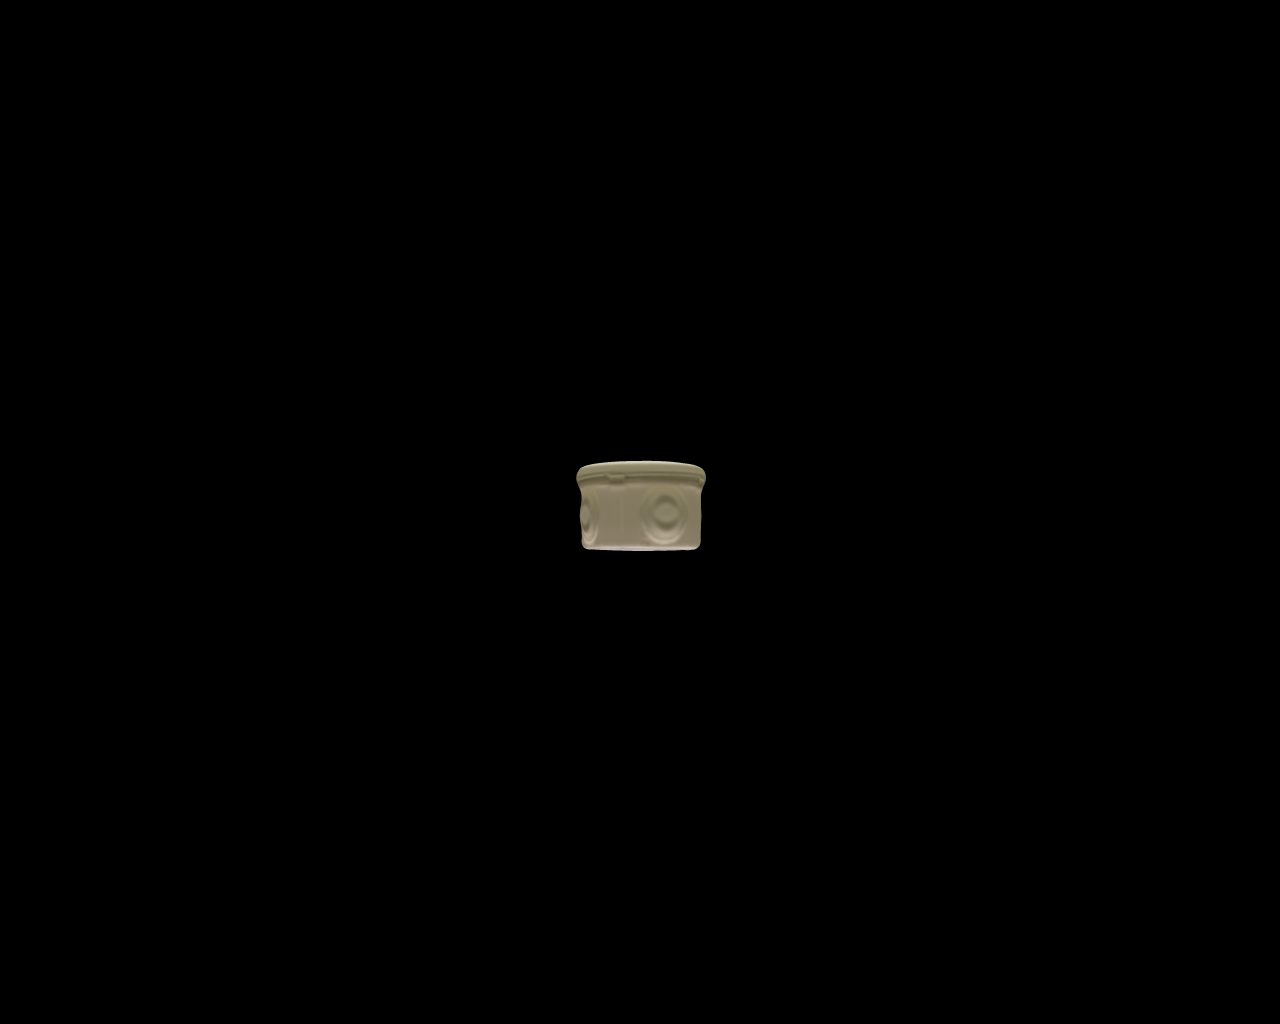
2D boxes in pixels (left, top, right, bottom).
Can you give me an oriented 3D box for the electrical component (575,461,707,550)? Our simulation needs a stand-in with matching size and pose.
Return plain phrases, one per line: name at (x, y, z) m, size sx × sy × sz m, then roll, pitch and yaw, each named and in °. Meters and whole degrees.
electrical component at (0.001, -0.003, 0.650) m, size 0.080 × 0.051 × 0.080 m, roll 0°, pitch -3°, yaw 0°
